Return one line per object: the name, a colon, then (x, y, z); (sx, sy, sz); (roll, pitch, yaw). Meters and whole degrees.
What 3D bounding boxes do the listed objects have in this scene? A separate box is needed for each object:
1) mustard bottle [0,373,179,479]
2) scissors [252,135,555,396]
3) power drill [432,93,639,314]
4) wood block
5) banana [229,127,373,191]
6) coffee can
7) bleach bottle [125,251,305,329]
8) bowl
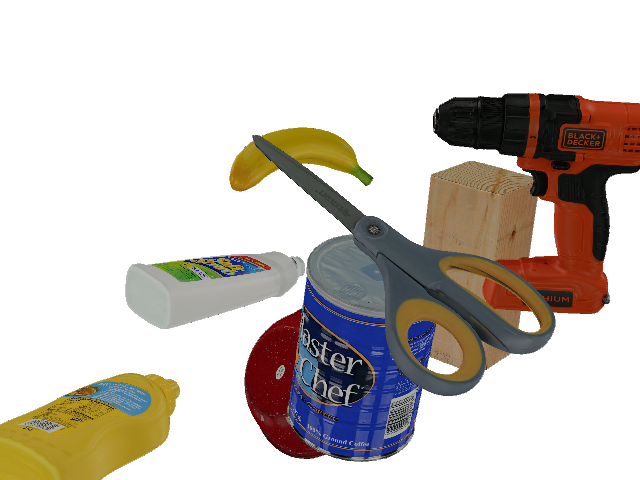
mustard bottle: (-0.178, 0.150, 0.855); (0.096, 0.058, 0.191); (6, 16, 30)
scissors: (0.025, 0.013, 0.563); (0.202, 0.016, 0.096); (28, 52, 15)
power drill: (0.181, -0.032, 0.891); (0.184, 0.188, 0.057); (4, 29, 5)
wood block: (0.170, 0.028, 1.172); (0.090, 0.206, 0.090); (19, 25, 34)
banana: (-0.026, -0.085, 1.088); (0.197, 0.037, 0.070); (-7, 49, -44)
coffee can: (0.033, 0.080, 0.808); (0.102, 0.140, 0.103); (6, 31, -4)
bleach bottle: (-0.127, 0.053, 1.420); (0.250, 0.068, 0.103); (-12, 29, -42)
bowl: (-0.025, 0.137, 1.080); (0.162, 0.162, 0.055); (0, -16, 41)
